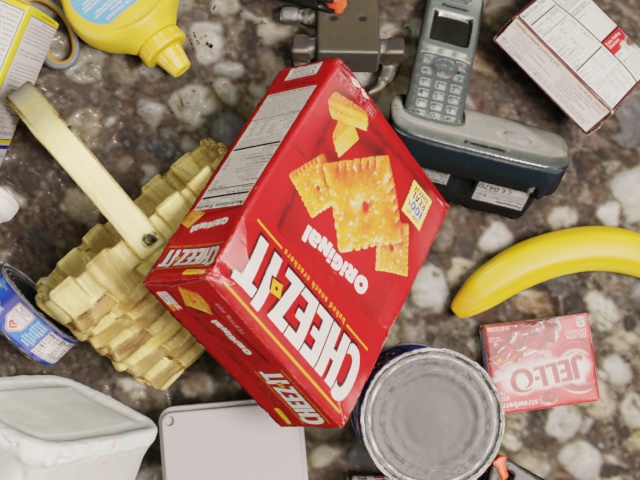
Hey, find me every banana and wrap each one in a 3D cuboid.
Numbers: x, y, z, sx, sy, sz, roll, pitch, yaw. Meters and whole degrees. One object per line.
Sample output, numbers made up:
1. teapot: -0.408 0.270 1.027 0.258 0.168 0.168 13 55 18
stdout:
1. banana: 0.204 0.024 0.878 0.197 0.037 0.069 -3 84 -1

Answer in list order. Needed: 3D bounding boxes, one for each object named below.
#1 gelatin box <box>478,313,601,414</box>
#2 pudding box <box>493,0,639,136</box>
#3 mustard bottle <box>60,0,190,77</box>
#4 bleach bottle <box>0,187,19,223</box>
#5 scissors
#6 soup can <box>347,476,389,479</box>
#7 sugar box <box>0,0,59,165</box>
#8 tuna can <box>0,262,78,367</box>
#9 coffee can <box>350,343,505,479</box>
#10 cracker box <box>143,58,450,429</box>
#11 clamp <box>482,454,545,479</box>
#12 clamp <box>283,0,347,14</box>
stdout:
1. gelatin box: 0.180 0.101 0.875 0.089 0.030 0.073 -7 85 -2
2. pudding box: 0.209 -0.153 0.873 0.113 0.039 0.089 45 53 4
3. mustard bottle: -0.173 -0.213 0.879 0.096 0.058 0.191 -39 87 -10
4. bleach bottle: -0.327 0.045 0.742 0.102 0.068 0.250 36 79 -4
5. scissors: -0.284 -0.213 0.898 0.096 0.016 0.202 -41 87 -4
6. soup can: 0.072 0.221 0.844 0.102 0.068 0.068 1 85 -1
7. sugar box: -0.267 -0.105 0.840 0.048 0.093 0.176 26 92 -1
8. tuna can: -0.230 0.059 0.842 0.034 0.086 0.086 -44 88 -3
9. coffee can: 0.077 0.131 0.815 0.103 0.140 0.103 0 86 -2
10. cracker box: -0.005 0.001 0.762 0.164 0.072 0.213 51 51 -30
11. clamp: 0.167 0.259 0.857 0.120 0.039 0.171 -31 84 -12
12. clamp: -0.056 -0.264 0.888 0.164 0.036 0.210 -33 77 -1
